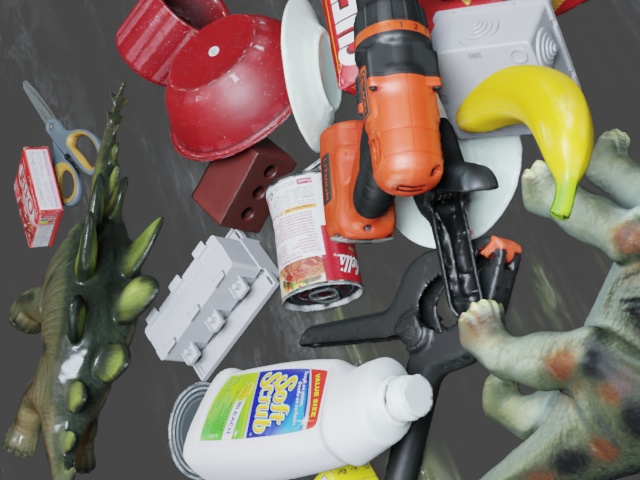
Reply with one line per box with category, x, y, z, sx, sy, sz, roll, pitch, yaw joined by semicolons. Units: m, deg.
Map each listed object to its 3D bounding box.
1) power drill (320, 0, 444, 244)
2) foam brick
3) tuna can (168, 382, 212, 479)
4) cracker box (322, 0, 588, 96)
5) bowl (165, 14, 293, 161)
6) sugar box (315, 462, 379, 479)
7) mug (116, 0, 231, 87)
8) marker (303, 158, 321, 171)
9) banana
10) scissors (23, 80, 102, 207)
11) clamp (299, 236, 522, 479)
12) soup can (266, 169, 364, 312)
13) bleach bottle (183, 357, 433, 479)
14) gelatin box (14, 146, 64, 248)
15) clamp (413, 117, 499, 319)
power drill;0.039;-0.091;0.770;0.188;0.057;0.184;107;161;-66
foam brick;-0.068;-0.054;0.962;0.051;0.052;0.078;42;110;38
tuna can;-0.095;0.171;0.953;0.086;0.033;0.086;-10;75;40
cracker box;0.098;-0.224;0.834;0.214;0.072;0.164;-24;66;36
bowl;-0.081;-0.148;0.945;0.162;0.055;0.162;-22;43;22
sugar box;0.042;0.259;0.792;0.176;0.048;0.093;58;141;30
mug;-0.144;-0.211;1.045;0.082;0.093;0.117;-44;25;32
marker;0.016;-0.071;0.912;0.121;0.020;0.020;-35;60;31
banana;0.127;-0.077;0.665;0.070;0.037;0.198;-55;18;13
scissors;-0.302;-0.106;1.203;0.202;0.016;0.096;32;103;41
clamp;0.080;0.083;0.813;0.210;0.036;0.165;-44;56;29
soup can;-0.006;0.001;0.885;0.069;0.068;0.102;-25;65;35
bleach bottle;-0.006;0.129;0.808;0.251;0.068;0.102;-24;33;50
gelatin box;-0.310;-0.047;1.172;0.073;0.030;0.089;-56;48;50
clamp;0.090;-0.026;0.768;0.171;0.039;0.120;-106;18;-61
